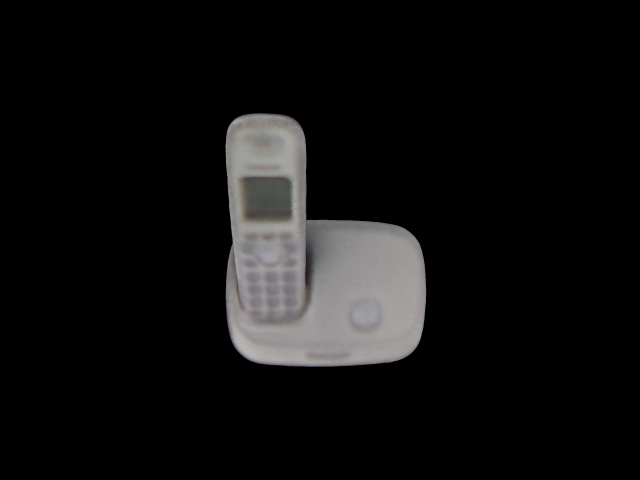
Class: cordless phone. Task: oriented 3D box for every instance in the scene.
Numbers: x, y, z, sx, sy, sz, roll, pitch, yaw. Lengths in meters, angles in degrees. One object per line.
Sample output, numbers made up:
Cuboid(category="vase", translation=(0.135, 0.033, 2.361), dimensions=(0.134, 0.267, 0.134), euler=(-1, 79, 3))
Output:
Cuboid(category="cordless phone", translation=(0.004, 0.001, 0.400), dimensions=(0.147, 0.185, 0.094), euler=(-2, 40, -2))
